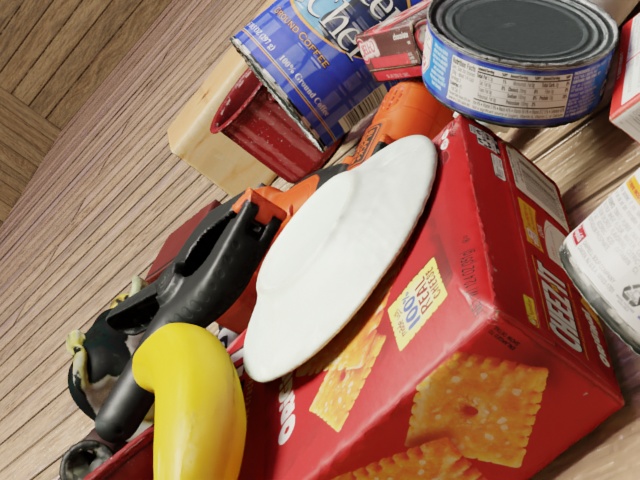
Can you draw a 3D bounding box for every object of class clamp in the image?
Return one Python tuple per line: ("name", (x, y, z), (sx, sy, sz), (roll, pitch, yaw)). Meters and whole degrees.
("clamp", (-0.085, 0.032, 0.656), (0.171, 0.039, 0.120), (-49, 31, 13))

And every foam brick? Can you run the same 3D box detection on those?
("foam brick", (-0.092, 0.015, 0.853), (0.078, 0.053, 0.051), (-32, 27, 45))

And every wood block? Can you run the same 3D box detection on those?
("wood block", (-0.037, -0.143, 0.945), (0.206, 0.090, 0.091), (-50, 19, 8))

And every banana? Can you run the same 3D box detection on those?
("banana", (-0.063, 0.074, 0.473), (0.070, 0.037, 0.198), (-52, 19, 9))

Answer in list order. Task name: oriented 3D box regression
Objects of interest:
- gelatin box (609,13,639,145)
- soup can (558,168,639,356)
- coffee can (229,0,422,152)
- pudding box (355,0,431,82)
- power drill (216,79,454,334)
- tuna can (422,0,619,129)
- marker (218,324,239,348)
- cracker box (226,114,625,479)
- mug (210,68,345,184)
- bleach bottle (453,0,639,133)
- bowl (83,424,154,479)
("gelatin box", (0.165, -0.087, 0.444), (0.089, 0.030, 0.073), (-39, 22, 43))
("soup can", (0.132, -0.009, 0.325), (0.102, 0.068, 0.068), (-47, 19, 20))
("coffee can", (0.023, -0.143, 0.734), (0.140, 0.102, 0.103), (-40, 19, 1))
("pudding box", (0.087, -0.135, 0.642), (0.113, 0.039, 0.090), (-28, 14, -14))
("power drill", (-0.004, 0.001, 0.660), (0.188, 0.057, 0.184), (-26, 29, 49))
("tuna can", (0.089, -0.086, 0.486), (0.086, 0.086, 0.034), (-79, -7, -53))
("marker", (-0.060, 0.080, 0.707), (0.020, 0.020, 0.121), (-47, 19, 17))
("cracker box", (0.017, 0.065, 0.464), (0.214, 0.072, 0.164), (-45, 20, 25))
("mug", (-0.024, -0.099, 0.845), (0.093, 0.081, 0.117), (-57, 18, -13))
("bleach bottle", (0.151, -0.163, 0.570), (0.251, 0.068, 0.103), (-55, 20, 1))
("bowl", (-0.116, 0.154, 0.574), (0.162, 0.055, 0.162), (-38, -2, -2))
